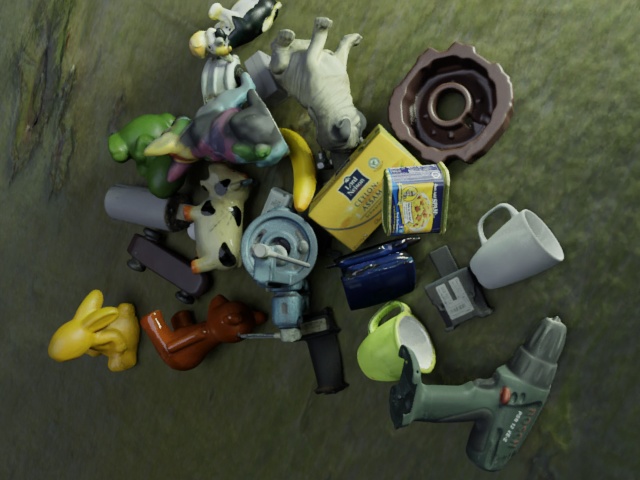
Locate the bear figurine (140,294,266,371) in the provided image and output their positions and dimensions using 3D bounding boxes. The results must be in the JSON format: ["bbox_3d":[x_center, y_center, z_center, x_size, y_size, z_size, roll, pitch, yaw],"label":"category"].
[{"bbox_3d":[-0.206,0.148,0.967,0.196,0.120,0.132,-38,69,21],"label":"bear figurine"}]

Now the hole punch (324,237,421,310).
[{"bbox_3d":[0.083,0.052,0.799,0.142,0.116,0.092,-15,86,1],"label":"hole punch"}]

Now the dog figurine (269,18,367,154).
[{"bbox_3d":[-0.014,-0.224,0.848,0.172,0.121,0.190,-4,85,52],"label":"dog figurine"}]

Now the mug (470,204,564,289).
[{"bbox_3d":[0.255,0.012,0.738,0.107,0.081,0.109,-43,75,30],"label":"mug"}]

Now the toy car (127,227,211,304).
[{"bbox_3d":[-0.295,0.048,1.051,0.202,0.053,0.089,27,94,23],"label":"toy car"}]

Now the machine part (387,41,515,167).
[{"bbox_3d":[0.192,-0.194,0.787,0.180,0.056,0.179,0,89,27],"label":"machine part"}]

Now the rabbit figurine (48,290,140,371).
[{"bbox_3d":[-0.446,0.189,1.066,0.122,0.173,0.162,36,111,28],"label":"rabbit figurine"}]

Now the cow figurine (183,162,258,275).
[{"bbox_3d":[-0.170,-0.042,0.951,0.127,0.085,0.194,-6,89,4],"label":"cow figurine"}]

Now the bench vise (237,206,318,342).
[{"bbox_3d":[-0.066,0.050,0.817,0.129,0.240,0.223,7,85,7],"label":"bench vise"}]

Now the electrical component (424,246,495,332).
[{"bbox_3d":[0.196,0.066,0.788,0.075,0.047,0.119,-26,79,26],"label":"electrical component"}]

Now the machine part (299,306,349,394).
[{"bbox_3d":[0.002,0.188,0.899,0.084,0.039,0.139,-20,78,19],"label":"machine part"}]

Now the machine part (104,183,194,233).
[{"bbox_3d":[-0.342,-0.065,1.064,0.244,0.079,0.079,10,95,27],"label":"machine part"}]

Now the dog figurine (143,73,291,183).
[{"bbox_3d":[-0.176,-0.159,0.886,0.219,0.108,0.192,-30,51,5],"label":"dog figurine"}]

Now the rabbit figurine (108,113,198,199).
[{"bbox_3d":[-0.293,-0.152,1.019,0.159,0.121,0.170,-34,58,2],"label":"rabbit figurine"}]

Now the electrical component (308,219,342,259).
[{"bbox_3d":[-0.002,-0.003,0.909,0.094,0.021,0.063,17,98,27],"label":"electrical component"}]

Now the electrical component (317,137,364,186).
[{"bbox_3d":[0.041,-0.128,0.874,0.102,0.045,0.078,-11,83,28],"label":"electrical component"}]

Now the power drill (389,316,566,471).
[{"bbox_3d":[0.206,0.194,0.726,0.207,0.086,0.231,9,105,-13],"label":"power drill"}]

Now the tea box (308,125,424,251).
[{"bbox_3d":[0.071,-0.079,0.824,0.098,0.068,0.169,36,112,-12],"label":"tea box"}]

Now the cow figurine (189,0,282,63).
[{"bbox_3d":[-0.147,-0.370,0.943,0.098,0.068,0.167,40,86,16],"label":"cow figurine"}]

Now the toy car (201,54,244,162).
[{"bbox_3d":[-0.184,-0.244,0.990,0.074,0.056,0.201,4,92,29],"label":"toy car"}]
